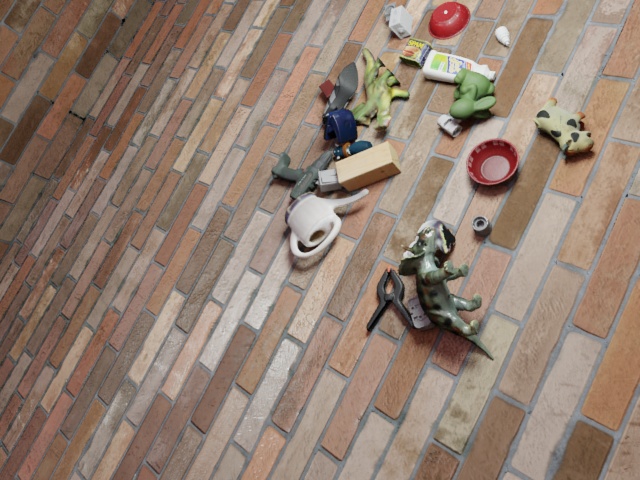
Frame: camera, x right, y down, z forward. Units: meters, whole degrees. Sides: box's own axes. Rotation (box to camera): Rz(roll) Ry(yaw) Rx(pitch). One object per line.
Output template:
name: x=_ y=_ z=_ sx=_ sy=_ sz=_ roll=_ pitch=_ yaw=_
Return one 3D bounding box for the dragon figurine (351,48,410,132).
dragon figurine: x=0.186 y=-0.550 z=1.950 sx=0.240 sy=0.121 sz=0.419 roll=-45 pitch=45 yaw=17

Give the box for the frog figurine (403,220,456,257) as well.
frog figurine: x=0.326 y=0.009 z=1.612 sx=0.158 sy=0.121 sz=0.140 roll=-19 pitch=29 yaw=33

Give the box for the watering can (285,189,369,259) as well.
watering can: x=0.006 y=-0.093 z=1.845 sx=0.346 sy=0.103 sz=0.228 roll=-48 pitch=54 yaw=5
